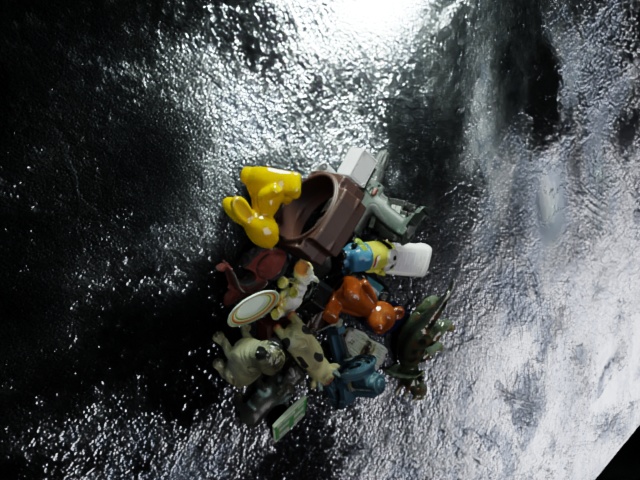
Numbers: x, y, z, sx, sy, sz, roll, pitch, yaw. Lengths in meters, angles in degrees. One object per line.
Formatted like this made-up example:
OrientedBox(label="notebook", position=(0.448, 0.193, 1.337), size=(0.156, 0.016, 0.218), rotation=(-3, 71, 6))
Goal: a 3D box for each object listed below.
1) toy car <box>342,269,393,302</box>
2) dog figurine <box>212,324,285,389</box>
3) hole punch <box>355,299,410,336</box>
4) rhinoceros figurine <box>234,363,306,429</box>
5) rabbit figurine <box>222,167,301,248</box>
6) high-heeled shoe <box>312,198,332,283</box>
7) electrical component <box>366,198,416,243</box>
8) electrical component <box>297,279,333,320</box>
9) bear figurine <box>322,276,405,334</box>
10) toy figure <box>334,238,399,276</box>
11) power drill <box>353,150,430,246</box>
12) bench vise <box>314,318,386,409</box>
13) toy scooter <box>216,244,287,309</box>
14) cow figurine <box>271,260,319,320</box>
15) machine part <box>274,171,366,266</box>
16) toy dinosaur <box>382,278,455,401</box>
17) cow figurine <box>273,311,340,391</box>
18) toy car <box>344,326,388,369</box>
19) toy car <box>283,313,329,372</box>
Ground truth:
OrientedBox(label="toy car", position=(0.112, 0.136, 1.446), size=(0.161, 0.109, 0.103), rotation=(33, 99, -31))
OrientedBox(label="dog figurine", position=(-0.150, 0.290, 1.219), size=(0.121, 0.191, 0.172), rotation=(-28, 120, -30))
OrientedBox(label="hole punch", position=(0.179, 0.213, 1.530), size=(0.142, 0.092, 0.116), rotation=(41, 80, -42))
OrientedBox(label="rhinoceros figurine", position=(-0.120, 0.374, 1.319), size=(0.190, 0.112, 0.073), rotation=(-40, 122, -14))
OrientedBox(label="rabbit figurine", position=(-0.125, -0.070, 1.175), size=(0.162, 0.122, 0.173), rotation=(7, 88, -27))
OrientedBox(label="high-heeled shoe", position=(-0.003, -0.004, 1.357), size=(0.086, 0.145, 0.248), rotation=(26, 115, -27))
OrientedBox(label="electrical component", position=(0.198, -0.052, 1.439), size=(0.058, 0.134, 0.114), rotation=(13, 95, -42))
OrientedBox(label="electrical component", position=(-0.006, 0.136, 1.346), size=(0.047, 0.075, 0.119), rotation=(36, 47, -13))
OrientedBox(label="bear figurine", position=(0.114, 0.183, 1.352), size=(0.195, 0.132, 0.120), rotation=(42, 117, -14))
OrientedBox(label="toy figure", position=(0.121, 0.038, 1.378), size=(0.180, 0.089, 0.082), rotation=(-1, 144, -27))
OrientedBox(label="power drill", position=(0.173, -0.097, 1.364), size=(0.232, 0.207, 0.086), rotation=(-57, 157, 1))
OrientedBox(label="bench vise", position=(0.061, 0.317, 1.400), size=(0.129, 0.224, 0.240), rotation=(-22, 99, -34))
OrientedBox(label="toy scooter", position=(-0.163, 0.067, 1.216), size=(0.184, 0.075, 0.135), rotation=(-44, 133, -9))
OrientedBox(label="cow figurine", position=(-0.055, 0.115, 1.291), size=(0.098, 0.068, 0.167), rotation=(0, 135, -55))
OrientedBox(label="machine part", position=(-0.009, -0.056, 1.227), size=(0.087, 0.202, 0.201), rotation=(39, 79, -36))
OrientedBox(label="toy dinosaur", position=(0.283, 0.291, 1.559), size=(0.192, 0.131, 0.404), rotation=(-31, 137, -38))
OrientedBox(label="cow figurine", position=(-0.024, 0.274, 1.287), size=(0.085, 0.127, 0.194), rotation=(-35, 126, -7))
OrientedBox(label="toy car", position=(0.127, 0.309, 1.532), size=(0.201, 0.056, 0.073), rotation=(38, 78, -38))
OrientedBox(label="toy car", position=(-0.036, 0.254, 1.391), size=(0.089, 0.053, 0.202), rotation=(36, 78, -42))
